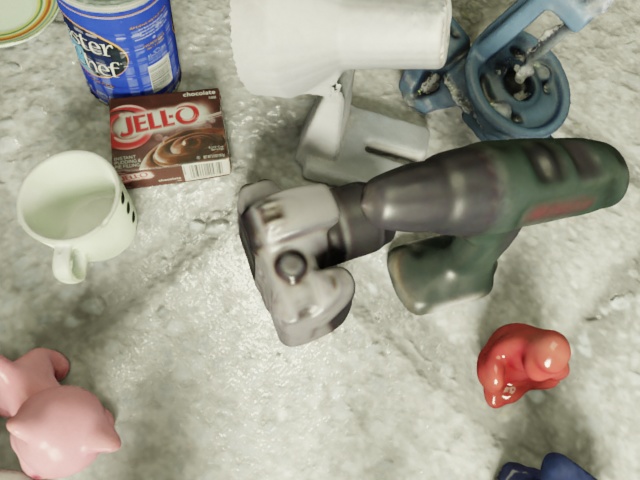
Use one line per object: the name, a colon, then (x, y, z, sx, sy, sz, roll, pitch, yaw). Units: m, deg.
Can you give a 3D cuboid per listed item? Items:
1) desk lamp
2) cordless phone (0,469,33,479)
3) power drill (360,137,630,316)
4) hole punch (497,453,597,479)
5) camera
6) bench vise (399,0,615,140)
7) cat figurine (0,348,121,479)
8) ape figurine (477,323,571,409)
desk lamp: (0.024, -0.149, 0.523, 0.203, 0.213, 0.118, 15, 64, 0)
cordless phone: (-0.233, 0.211, 0.335, 0.094, 0.185, 0.147, -11, 67, -12)
power drill: (0.125, -0.010, 0.474, 0.230, 0.208, 0.075, -16, 68, -14)
hole punch: (0.188, 0.227, 0.435, 0.101, 0.091, 0.109, 24, 64, 4)
camera: (0.005, 0.002, 0.512, 0.137, 0.101, 0.143, -17, 68, -15)
bench vise: (0.165, -0.178, 0.553, 0.207, 0.220, 0.121, 25, 64, 5)
cat figurine: (-0.201, 0.126, 0.417, 0.127, 0.118, 0.067, 40, 67, 12)
ape figurine: (0.181, 0.103, 0.493, 0.078, 0.092, 0.076, 15, 64, 0)
